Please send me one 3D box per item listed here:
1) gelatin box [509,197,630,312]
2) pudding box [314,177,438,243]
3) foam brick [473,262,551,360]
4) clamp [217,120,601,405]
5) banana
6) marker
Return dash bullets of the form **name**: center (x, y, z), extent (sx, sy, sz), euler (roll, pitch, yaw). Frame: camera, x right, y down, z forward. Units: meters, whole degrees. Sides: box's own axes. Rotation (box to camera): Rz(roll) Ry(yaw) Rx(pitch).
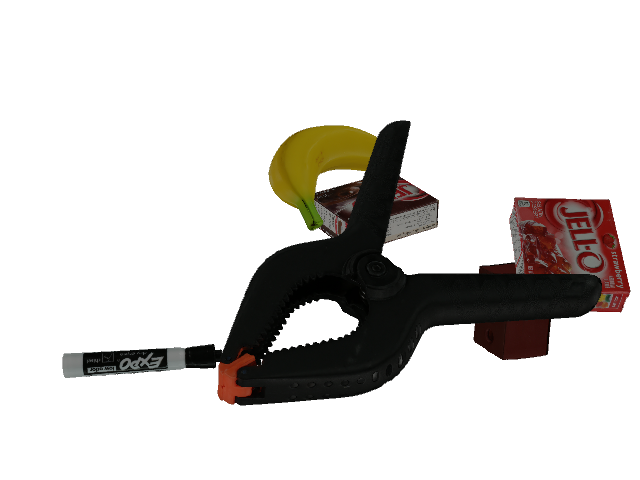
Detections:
- **gelatin box**: center (0.180, 0.009, 0.778), extent (0.073, 0.089, 0.030), euler (1, -39, 0)
- **pudding box**: center (0.056, -0.032, 1.143), extent (0.113, 0.039, 0.090), euler (-19, 31, -25)
- **foam brick**: center (0.178, 0.064, 0.985), extent (0.051, 0.078, 0.053), euler (-6, 18, -24)
- **clamp**: center (0.025, 0.017, 0.578), extent (0.209, 0.165, 0.036), euler (-25, -33, -24)
- **banana**: center (0.005, -0.061, 0.853), extent (0.037, 0.069, 0.197), euler (-34, 3, 30)
- **marker**: center (-0.136, 0.092, 0.820), extent (0.121, 0.020, 0.020), euler (-3, 0, -4)
